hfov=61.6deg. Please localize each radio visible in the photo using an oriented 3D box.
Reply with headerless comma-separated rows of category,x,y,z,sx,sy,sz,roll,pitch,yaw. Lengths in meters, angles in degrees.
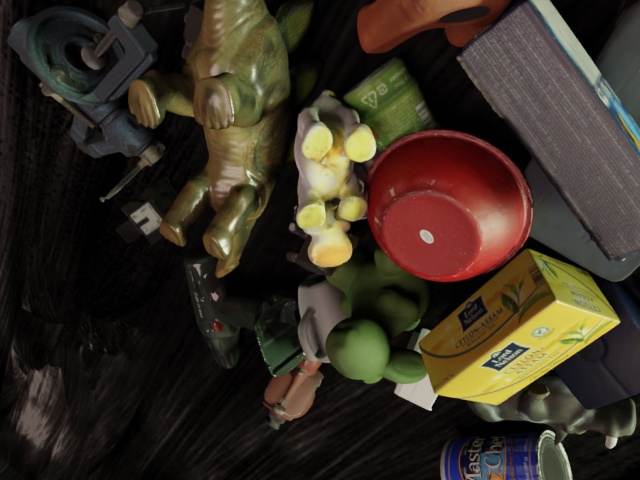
radio,0.261,-0.084,0.449,0.131,0.073,0.229,28,131,10

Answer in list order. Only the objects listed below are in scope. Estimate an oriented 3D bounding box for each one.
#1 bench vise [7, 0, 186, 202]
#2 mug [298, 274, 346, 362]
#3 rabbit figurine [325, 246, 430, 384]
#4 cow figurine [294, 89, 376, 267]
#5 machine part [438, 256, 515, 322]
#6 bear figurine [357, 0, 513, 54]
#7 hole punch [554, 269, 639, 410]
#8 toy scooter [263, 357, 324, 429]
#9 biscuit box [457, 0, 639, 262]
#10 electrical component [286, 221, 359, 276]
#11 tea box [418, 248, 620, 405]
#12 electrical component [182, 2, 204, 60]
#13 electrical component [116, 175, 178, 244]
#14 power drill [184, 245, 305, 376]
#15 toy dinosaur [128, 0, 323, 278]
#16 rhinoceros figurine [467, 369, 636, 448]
bench vise,-0.248,-0.187,0.627,0.241,0.129,0.223,-19,110,46
mug,0.005,0.102,0.713,0.081,0.109,0.107,-7,107,44
rabbit figurine,0.058,0.102,0.632,0.121,0.170,0.158,-7,118,34
cow figurine,0.004,-0.057,0.533,0.068,0.098,0.167,-4,130,-11
machine part,0.178,0.067,0.612,0.039,0.084,0.138,50,128,23
bear figurine,0.085,-0.258,0.406,0.132,0.120,0.195,-178,77,-79
hole punch,0.293,0.101,0.558,0.116,0.092,0.142,42,136,0
toy scooter,-0.044,0.229,0.809,0.075,0.135,0.183,29,134,7
biscuit box,0.192,-0.081,0.400,0.063,0.059,0.202,-33,96,42
electrical component,-0.001,-0.001,0.655,0.045,0.078,0.102,39,169,-35
tea box,0.194,0.095,0.545,0.098,0.068,0.169,16,132,-27
electrical component,-0.120,-0.229,0.590,0.063,0.021,0.094,35,133,3
electrical component,-0.247,-0.035,0.787,0.119,0.048,0.074,-29,105,41
power drill,-0.111,0.123,0.789,0.208,0.086,0.231,19,129,49
toy dinosaur,-0.076,-0.146,0.506,0.105,0.198,0.470,22,131,14
rhinoceros figurine,0.271,0.197,0.649,0.191,0.073,0.112,-3,120,31
